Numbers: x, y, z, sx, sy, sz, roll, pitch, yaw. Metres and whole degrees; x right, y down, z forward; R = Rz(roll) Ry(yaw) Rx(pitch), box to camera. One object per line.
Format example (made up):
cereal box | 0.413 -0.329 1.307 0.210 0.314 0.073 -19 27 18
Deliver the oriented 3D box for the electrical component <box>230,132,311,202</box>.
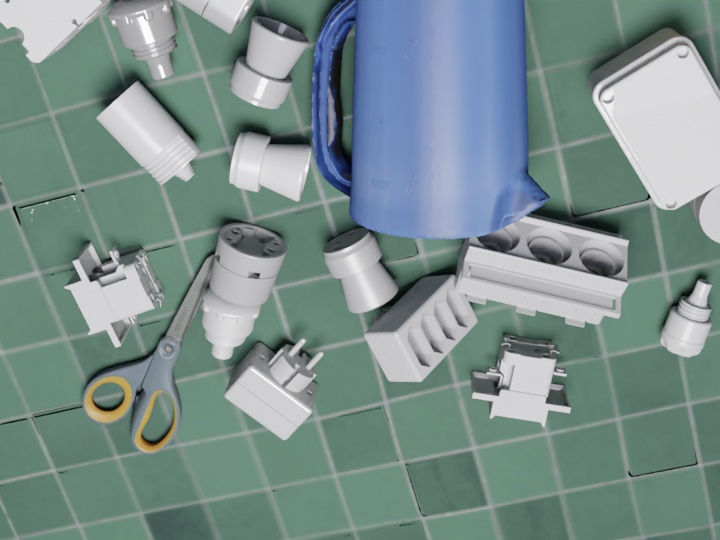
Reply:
electrical component | -0.069 -0.080 0.830 0.055 0.045 0.045 13 113 -1

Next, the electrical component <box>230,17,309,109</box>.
electrical component | -0.068 -0.153 0.799 0.045 0.045 0.055 23 113 -6

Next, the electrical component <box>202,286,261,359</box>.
electrical component | -0.109 0.044 0.886 0.048 0.048 0.062 14 121 -2

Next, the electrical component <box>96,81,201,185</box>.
electrical component | -0.159 -0.101 0.828 0.043 0.043 0.081 -38 105 17

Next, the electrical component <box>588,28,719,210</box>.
electrical component | 0.227 -0.110 0.789 0.078 0.057 0.113 -31 107 16

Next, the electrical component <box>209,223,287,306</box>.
electrical component | -0.091 -0.004 0.859 0.055 0.055 0.047 18 117 -3

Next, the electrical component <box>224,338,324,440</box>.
electrical component | -0.062 0.089 0.899 0.066 0.047 0.076 38 110 -12

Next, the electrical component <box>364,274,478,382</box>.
electrical component | 0.037 0.047 0.865 0.076 0.083 0.047 -6 119 48

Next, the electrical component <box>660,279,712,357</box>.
electrical component | 0.266 0.037 0.861 0.035 0.035 0.061 15 111 -2

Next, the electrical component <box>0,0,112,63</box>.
electrical component | -0.215 -0.201 0.783 0.089 0.055 0.050 -38 106 18

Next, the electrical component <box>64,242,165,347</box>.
electrical component | -0.199 0.016 0.881 0.064 0.042 0.081 -18 111 9

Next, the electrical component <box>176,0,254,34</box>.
electrical component | -0.092 -0.226 0.765 0.059 0.053 0.095 31 112 -9

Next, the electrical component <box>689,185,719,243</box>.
electrical component | 0.320 -0.026 0.809 0.138 0.073 0.052 24 113 -6

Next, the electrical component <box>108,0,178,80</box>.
electrical component | -0.156 -0.173 0.798 0.048 0.048 0.062 -11 118 9

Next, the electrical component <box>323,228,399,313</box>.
electrical component | 0.000 0.000 0.859 0.045 0.045 0.055 -21 109 12

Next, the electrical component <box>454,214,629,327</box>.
electrical component | 0.139 -0.001 0.834 0.121 0.078 0.063 13 142 -1

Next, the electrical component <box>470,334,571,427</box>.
electrical component | 0.134 0.089 0.889 0.081 0.042 0.063 8 110 0
